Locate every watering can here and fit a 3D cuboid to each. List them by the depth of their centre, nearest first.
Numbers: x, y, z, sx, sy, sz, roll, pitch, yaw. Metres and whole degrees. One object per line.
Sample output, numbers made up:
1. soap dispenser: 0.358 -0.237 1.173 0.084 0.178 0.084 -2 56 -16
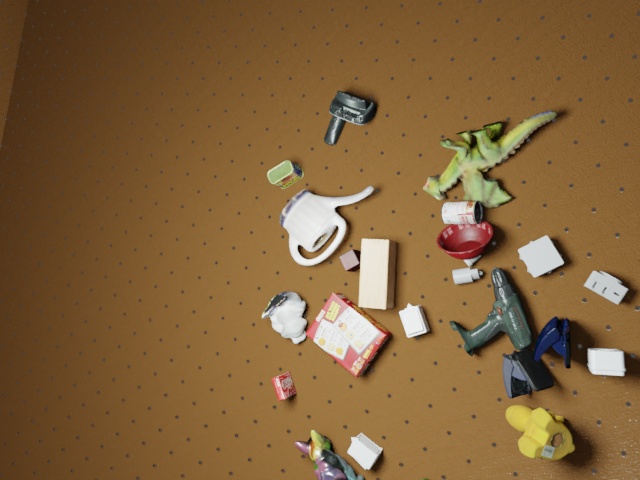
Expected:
1. watering can: 0.005 -0.084 1.670 0.227 0.103 0.345 42 100 22

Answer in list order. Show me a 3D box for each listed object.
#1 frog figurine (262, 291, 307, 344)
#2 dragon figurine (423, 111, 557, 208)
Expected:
1. frog figurine: -0.095 0.251 1.686 0.137 0.124 0.158 -45 106 3
2. dragon figurine: 0.496 -0.216 1.512 0.408 0.123 0.241 -11 97 22
